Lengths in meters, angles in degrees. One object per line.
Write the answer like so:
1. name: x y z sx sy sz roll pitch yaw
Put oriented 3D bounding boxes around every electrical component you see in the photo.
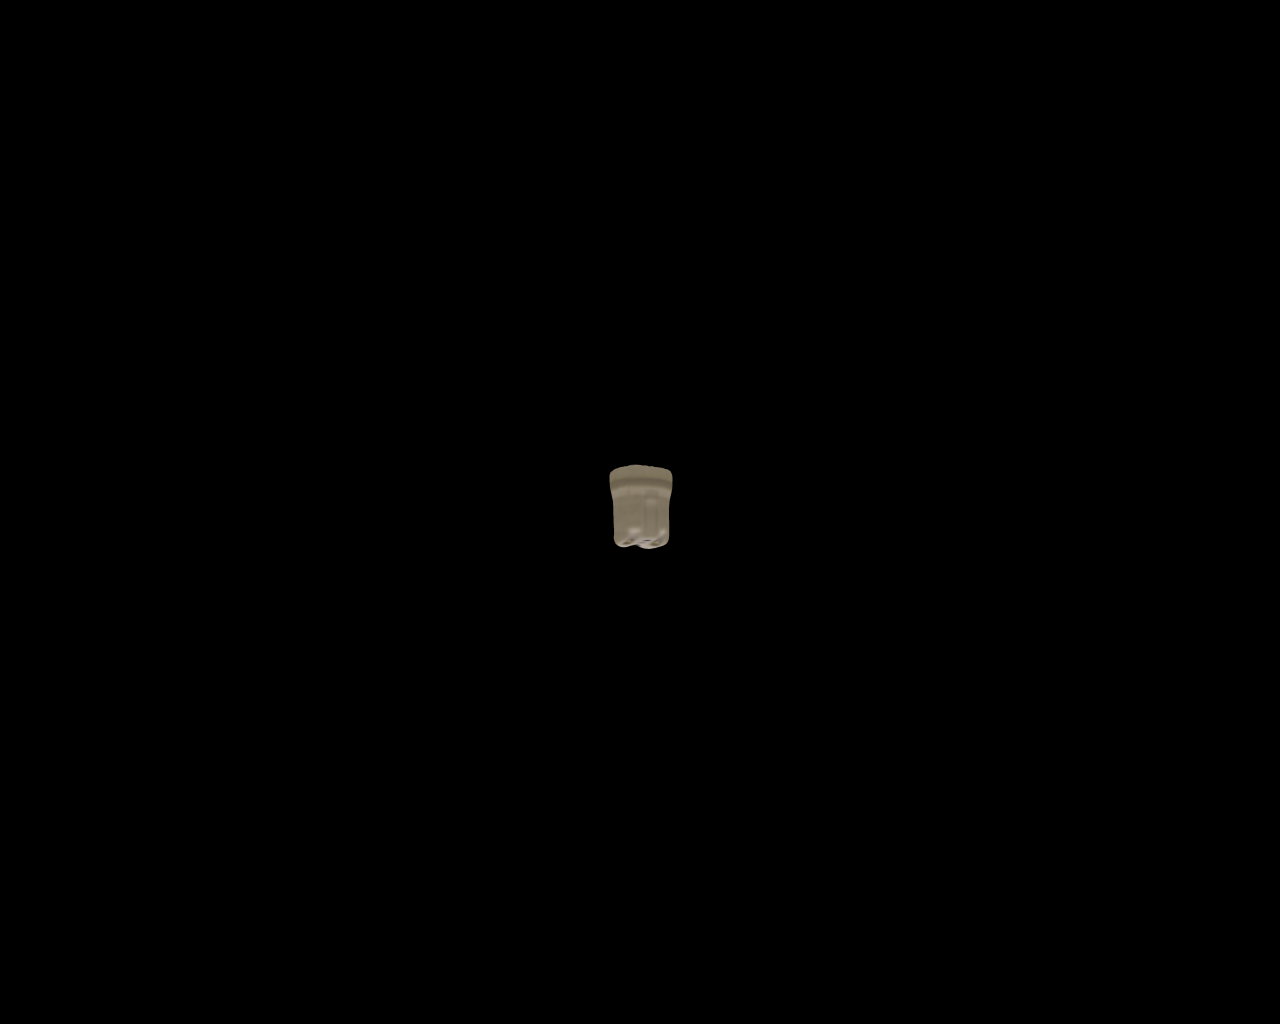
1. electrical component: 0.001 -0.003 0.650 0.040 0.046 0.040 0 -10 0
